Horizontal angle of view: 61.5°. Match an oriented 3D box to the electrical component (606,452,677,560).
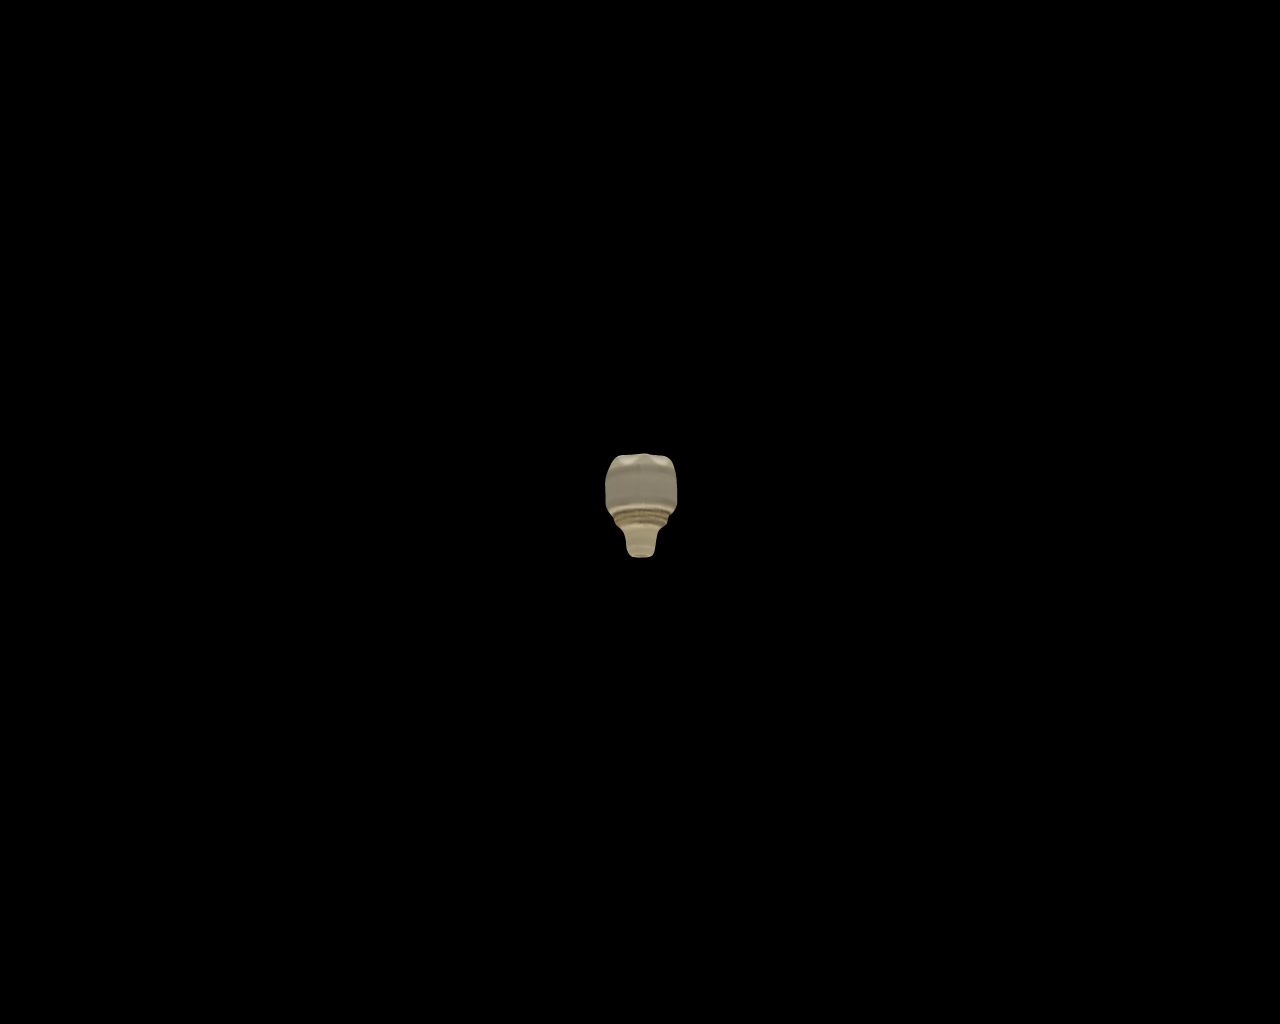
[{"bbox_3d":[0.001,-0.003,0.650,0.043,0.062,0.043,0,-13,0],"label":"electrical component"}]
